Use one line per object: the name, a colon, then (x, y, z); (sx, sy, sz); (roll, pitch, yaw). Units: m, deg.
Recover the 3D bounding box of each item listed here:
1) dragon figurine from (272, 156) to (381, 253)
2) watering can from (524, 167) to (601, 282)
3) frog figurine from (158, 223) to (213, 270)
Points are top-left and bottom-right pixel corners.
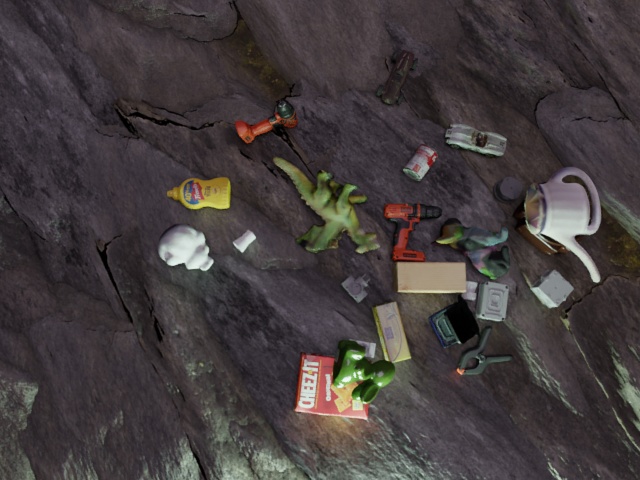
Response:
dragon figurine: (0.005, -0.080, 1.596); (0.410, 0.122, 0.243); (22, 88, 2)
watering can: (0.729, -0.050, 1.533); (0.224, 0.103, 0.351); (0, 80, -2)
frog figurine: (-0.401, 0.032, 1.545); (0.139, 0.120, 0.161); (-37, 72, -27)
